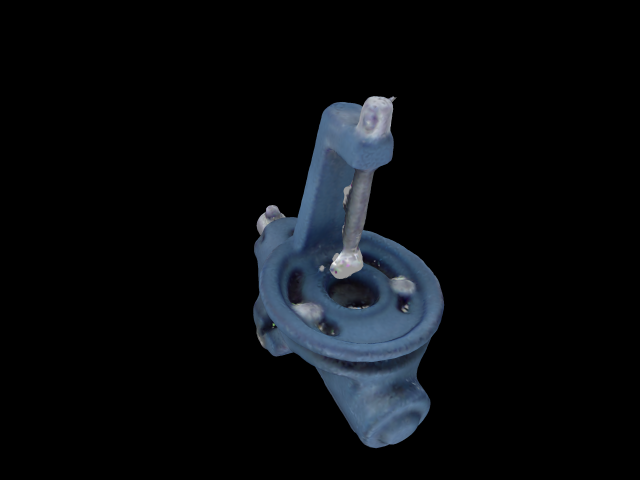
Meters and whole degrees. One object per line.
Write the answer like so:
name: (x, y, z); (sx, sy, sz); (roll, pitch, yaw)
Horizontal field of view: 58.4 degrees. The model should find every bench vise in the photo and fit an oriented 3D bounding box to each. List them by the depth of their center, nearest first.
bench vise: (-0.005, 0.005, 0.392); (0.206, 0.220, 0.122); (22, 33, 40)
